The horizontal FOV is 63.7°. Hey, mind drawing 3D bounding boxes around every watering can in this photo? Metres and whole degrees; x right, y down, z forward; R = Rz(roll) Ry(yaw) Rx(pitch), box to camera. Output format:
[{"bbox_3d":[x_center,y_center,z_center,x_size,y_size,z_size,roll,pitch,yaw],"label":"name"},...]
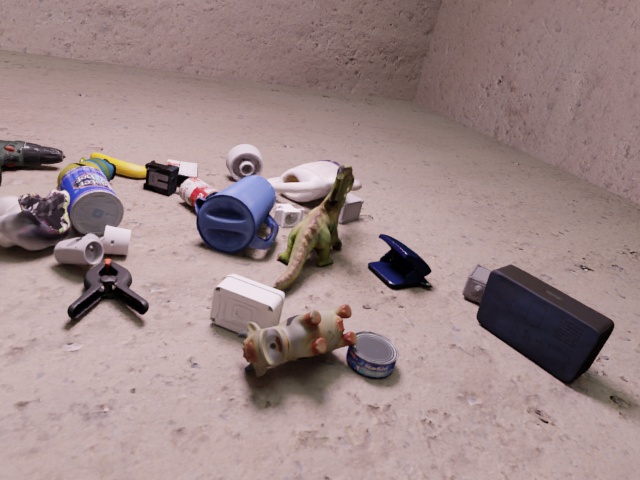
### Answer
[{"bbox_3d":[0.006,-0.165,1.460,0.347,0.103,0.227,4,18,33],"label":"watering can"}]

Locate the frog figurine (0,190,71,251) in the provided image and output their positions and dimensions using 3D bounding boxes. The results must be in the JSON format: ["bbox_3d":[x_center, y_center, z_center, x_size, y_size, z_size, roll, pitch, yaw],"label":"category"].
[{"bbox_3d":[-0.566,-0.032,0.987,0.158,0.121,0.140,-17,24,23],"label":"frog figurine"}]

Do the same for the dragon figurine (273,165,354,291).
[{"bbox_3d":[0.003,-0.057,1.133,0.122,0.239,0.417,21,23,6],"label":"dragon figurine"}]
